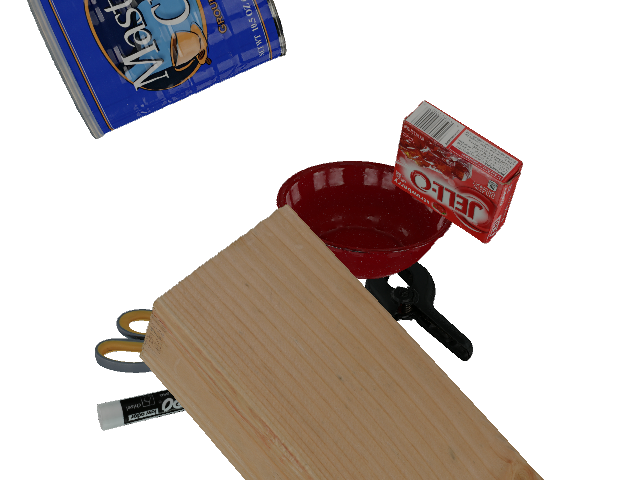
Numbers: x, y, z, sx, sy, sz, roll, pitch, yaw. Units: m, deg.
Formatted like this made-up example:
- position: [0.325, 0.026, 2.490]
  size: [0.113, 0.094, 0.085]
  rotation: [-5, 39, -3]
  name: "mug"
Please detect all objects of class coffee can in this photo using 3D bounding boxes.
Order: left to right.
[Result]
- position: [-0.107, -0.142, 0.706]
  size: [0.140, 0.103, 0.103]
  rotation: [-25, 3, -6]
  name: "coffee can"

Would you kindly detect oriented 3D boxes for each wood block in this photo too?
- position: [0.011, 0.096, 0.543]
  size: [0.090, 0.206, 0.090]
  rotation: [-38, -11, -27]
  name: "wood block"

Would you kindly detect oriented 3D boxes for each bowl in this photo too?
- position: [0.039, -0.012, 0.981]
  size: [0.162, 0.055, 0.162]
  rotation: [3, 32, -2]
  name: "bowl"

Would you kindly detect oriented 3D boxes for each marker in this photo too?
- position: [-0.099, 0.113, 0.767]
  size: [0.121, 0.020, 0.020]
  rotation: [-11, 3, -19]
  name: "marker"

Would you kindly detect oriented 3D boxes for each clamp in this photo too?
- position: [0.103, 0.075, 1.182]
  size: [0.120, 0.171, 0.039]
  rotation: [5, -43, -5]
  name: "clamp"

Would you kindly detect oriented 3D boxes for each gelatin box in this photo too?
- position: [0.097, -0.048, 0.769]
  size: [0.089, 0.030, 0.073]
  rotation: [36, -29, 19]
  name: "gelatin box"

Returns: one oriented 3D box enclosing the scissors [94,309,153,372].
- position: [-0.110, 0.095, 1.009]
  size: [0.201, 0.016, 0.096]
  rotation: [-1, 32, -10]
  name: "scissors"
